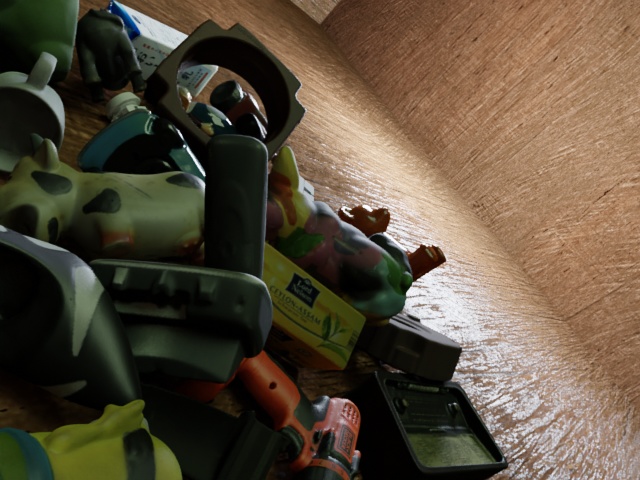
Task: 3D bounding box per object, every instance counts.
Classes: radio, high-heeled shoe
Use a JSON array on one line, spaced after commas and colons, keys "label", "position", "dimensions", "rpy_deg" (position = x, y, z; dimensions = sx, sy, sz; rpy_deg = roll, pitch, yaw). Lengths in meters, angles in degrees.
[{"label": "radio", "position": [0.130, 0.239, 0.668], "dimensions": [0.229, 0.073, 0.131], "rpy_deg": [24, 31, -46]}, {"label": "high-heeled shoe", "position": [-0.227, 0.032, 0.331], "dimensions": [0.249, 0.086, 0.145], "rpy_deg": [35, 3, 12]}]

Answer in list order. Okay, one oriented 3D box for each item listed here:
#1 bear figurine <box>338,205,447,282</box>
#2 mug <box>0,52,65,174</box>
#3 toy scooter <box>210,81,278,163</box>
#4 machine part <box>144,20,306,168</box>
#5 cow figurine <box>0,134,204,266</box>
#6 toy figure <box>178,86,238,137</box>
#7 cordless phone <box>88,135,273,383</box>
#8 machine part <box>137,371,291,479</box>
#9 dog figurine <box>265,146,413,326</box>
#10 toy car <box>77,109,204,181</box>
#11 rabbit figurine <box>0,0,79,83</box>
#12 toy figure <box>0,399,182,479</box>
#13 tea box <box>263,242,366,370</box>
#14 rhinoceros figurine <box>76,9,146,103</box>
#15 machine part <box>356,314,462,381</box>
[{"label": "bear figurine", "position": [0.134, -0.006, 1.042], "dimensions": [0.196, 0.132, 0.120], "rpy_deg": [61, 20, 18]}, {"label": "mug", "position": [-0.285, -0.131, 0.516], "dimensions": [0.081, 0.109, 0.107], "rpy_deg": [19, 18, -31]}, {"label": "toy scooter", "position": [-0.124, -0.199, 0.966], "dimensions": [0.135, 0.075, 0.184], "rpy_deg": [47, 6, -49]}, {"label": "machine part", "position": [-0.139, -0.202, 0.799], "dimensions": [0.201, 0.087, 0.201], "rpy_deg": [40, 61, -14]}, {"label": "cow figurine", "position": [-0.191, -0.030, 0.486], "dimensions": [0.195, 0.085, 0.127], "rpy_deg": [-6, 56, -37]}, {"label": "toy figure", "position": [-0.202, -0.199, 0.851], "dimensions": [0.154, 0.058, 0.064], "rpy_deg": [37, -17, -21]}, {"label": "cordless phone", "position": [-0.109, 0.008, 0.421], "dimensions": [0.147, 0.184, 0.089], "rpy_deg": [6, 11, 5]}, {"label": "machine part", "position": [-0.096, 0.150, 0.404], "dimensions": [0.139, 0.084, 0.039], "rpy_deg": [35, -12, -12]}, {"label": "dog figurine", "position": [-0.001, -0.002, 0.597], "dimensions": [0.192, 0.108, 0.219], "rpy_deg": [17, -23, 29]}, {"label": "toy car", "position": [-0.179, -0.065, 0.598], "dimensions": [0.161, 0.109, 0.103], "rpy_deg": [50, -3, -25]}, {"label": "rabbit figurine", "position": [-0.357, -0.224, 0.571], "dimensions": [0.170, 0.121, 0.159], "rpy_deg": [9, 46, -30]}, {"label": "toy figure", "position": [-0.158, 0.146, 0.291], "dimensions": [0.180, 0.082, 0.089], "rpy_deg": [20, 45, -57]}, {"label": "tea box", "position": [-0.047, 0.071, 0.582], "dimensions": [0.169, 0.098, 0.068], "rpy_deg": [38, 63, -18]}, {"label": "rhinoceros figurine", "position": [-0.280, -0.241, 0.698], "dimensions": [0.190, 0.073, 0.112], "rpy_deg": [-157, -133, -71]}, {"label": "machine part", "position": [0.106, 0.132, 0.740], "dimensions": [0.179, 0.056, 0.179], "rpy_deg": [23, 2, -1]}]
